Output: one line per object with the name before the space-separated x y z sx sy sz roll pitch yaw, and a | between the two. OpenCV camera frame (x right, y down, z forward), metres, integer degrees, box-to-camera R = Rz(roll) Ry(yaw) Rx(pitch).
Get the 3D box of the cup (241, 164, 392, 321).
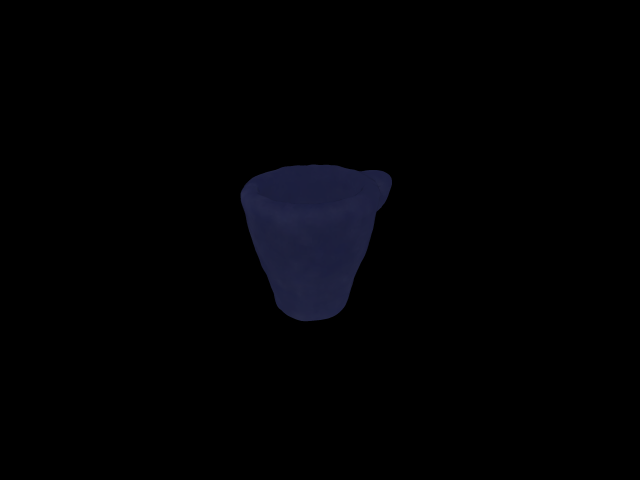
cup | 0.004 0.001 0.400 0.118 0.095 0.091 -20 31 -36
